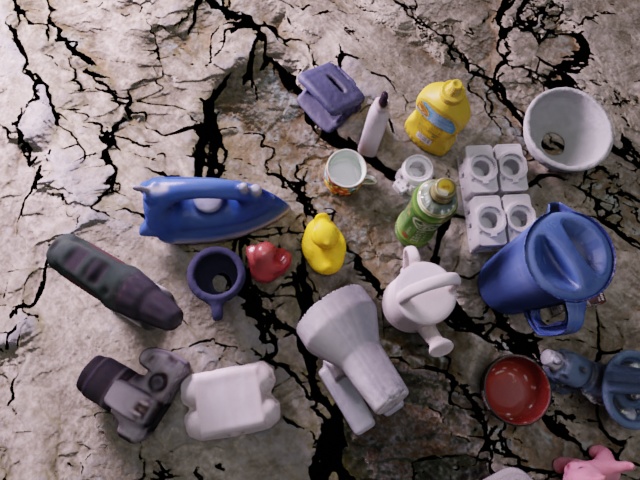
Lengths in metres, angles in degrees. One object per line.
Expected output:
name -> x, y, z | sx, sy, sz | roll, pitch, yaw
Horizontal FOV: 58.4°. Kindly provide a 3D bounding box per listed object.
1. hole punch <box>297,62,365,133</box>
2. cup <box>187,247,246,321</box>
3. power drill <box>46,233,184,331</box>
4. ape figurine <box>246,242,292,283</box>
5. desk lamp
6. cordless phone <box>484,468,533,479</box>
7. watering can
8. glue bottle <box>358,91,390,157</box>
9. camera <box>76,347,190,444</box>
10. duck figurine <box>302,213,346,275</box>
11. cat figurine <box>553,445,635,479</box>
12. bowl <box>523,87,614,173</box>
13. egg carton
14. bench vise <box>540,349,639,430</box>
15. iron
hole punch -> 0.020, -0.272, 1.045 | 0.101, 0.091, 0.108 | -41, 81, -13
cup -> -0.164, 0.078, 0.934 | 0.091, 0.095, 0.118 | -4, 75, -5
power drill -> -0.290, 0.077, 0.866 | 0.229, 0.208, 0.076 | 30, 75, 4
ape figurine -> -0.089, 0.030, 0.954 | 0.078, 0.092, 0.076 | 30, 75, 4
desk lamp -> 0.058, 0.183, 0.861 | 0.118, 0.213, 0.203 | -31, 79, -11
cordless phone -> 0.280, 0.407, 0.831 | 0.148, 0.185, 0.094 | -29, 78, -11
watering can -> 0.167, 0.093, 0.903 | 0.101, 0.194, 0.173 | -33, 79, -12
glue bottle -> 0.099, -0.210, 0.991 | 0.037, 0.173, 0.078 | 15, 74, 1
camera -> -0.293, 0.221, 0.883 | 0.136, 0.101, 0.143 | 29, 75, 4
duck figurine -> 0.009, 0.003, 0.972 | 0.077, 0.086, 0.104 | -8, 75, -6
cat figurine -> 0.424, 0.370, 0.887 | 0.128, 0.117, 0.067 | -17, 77, -8
bowl -> 0.448, -0.193, 1.064 | 0.167, 0.074, 0.167 | 1, 75, -4
egg carton -> -0.140, 0.255, 0.901 | 0.150, 0.069, 0.107 | -10, 76, -7
bench vise -> 0.452, 0.227, 0.875 | 0.207, 0.219, 0.121 | 4, 74, -3
iron -> -0.177, -0.069, 0.949 | 0.258, 0.141, 0.118 | -4, 75, -5
